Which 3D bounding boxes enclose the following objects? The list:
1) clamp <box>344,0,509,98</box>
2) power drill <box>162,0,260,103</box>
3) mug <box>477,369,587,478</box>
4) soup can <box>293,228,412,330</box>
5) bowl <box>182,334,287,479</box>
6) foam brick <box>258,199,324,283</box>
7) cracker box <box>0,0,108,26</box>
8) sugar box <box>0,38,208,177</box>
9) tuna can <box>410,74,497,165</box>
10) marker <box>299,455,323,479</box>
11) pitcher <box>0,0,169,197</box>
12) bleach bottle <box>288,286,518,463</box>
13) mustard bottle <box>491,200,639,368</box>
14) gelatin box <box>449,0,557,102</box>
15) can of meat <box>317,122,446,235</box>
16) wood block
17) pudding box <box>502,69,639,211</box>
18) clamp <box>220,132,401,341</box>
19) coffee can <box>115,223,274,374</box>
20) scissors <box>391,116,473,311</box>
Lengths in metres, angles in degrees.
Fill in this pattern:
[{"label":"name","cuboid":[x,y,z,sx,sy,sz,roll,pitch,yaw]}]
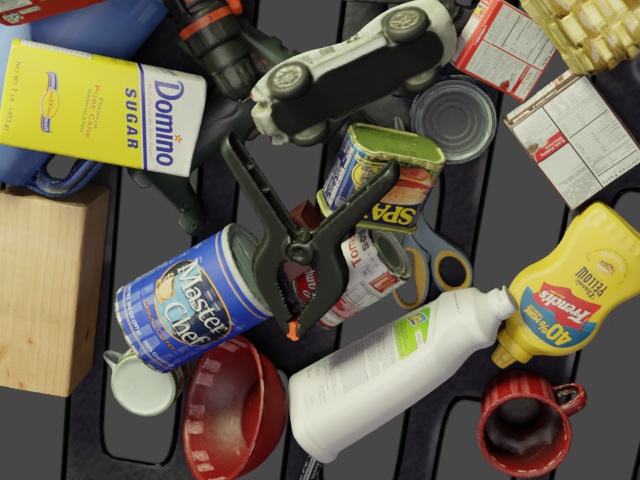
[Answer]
[{"label":"clamp","cuboid":[0.107,-0.227,1.008,0.171,0.039,0.120,-37,115,10]},{"label":"power drill","cuboid":[-0.053,-0.242,0.976,0.187,0.057,0.184,-32,98,-13]},{"label":"mug","cuboid":[0.217,0.178,1.092,0.117,0.081,0.093,-30,100,14]},{"label":"soup can","cuboid":[0.033,0.036,1.073,0.102,0.068,0.068,-34,100,23]},{"label":"bowl","cuboid":[-0.081,0.179,1.110,0.055,0.162,0.162,14,110,-33]},{"label":"foam brick","cuboid":[-0.021,0.000,1.071,0.053,0.078,0.051,-34,98,14]},{"label":"cracker box","cuboid":[-0.210,-0.302,0.930,0.164,0.072,0.213,-8,61,26]},{"label":"sugar box","cuboid":[-0.197,-0.119,0.969,0.176,0.048,0.093,9,107,-14]},{"label":"tuna can","cuboid":[0.130,-0.118,1.043,0.086,0.033,0.086,2,106,6]},{"label":"marker","cuboid":[-0.006,0.241,1.169,0.020,0.020,0.121,21,107,0]},{"label":"pitcher","cuboid":[-0.249,-0.170,1.026,0.243,0.145,0.149,-45,132,13]},{"label":"bleach bottle","cuboid":[0.086,0.125,1.074,0.251,0.102,0.068,-32,126,18]},{"label":"mustard bottle","cuboid":[0.244,0.058,1.067,0.096,0.058,0.192,42,106,-5]},{"label":"gelatin box","cuboid":[0.175,-0.181,1.005,0.089,0.030,0.073,21,110,-28]},{"label":"can of meat","cuboid":[0.060,-0.059,1.017,0.102,0.057,0.084,9,125,-22]},{"label":"wood block","cuboid":[-0.281,0.046,1.108,0.090,0.090,0.206,10,106,3]},{"label":"pudding box","cuboid":[0.246,-0.098,1.028,0.090,0.039,0.113,-37,108,14]},{"label":"clamp","cuboid":[-0.007,0.001,0.997,0.165,0.036,0.210,5,119,13]},{"label":"coffee can","cuboid":[-0.121,0.060,1.083,0.140,0.102,0.103,-29,101,17]},{"label":"scissors","cuboid":[0.114,-0.022,1.081,0.096,0.016,0.202,7,107,6]}]
